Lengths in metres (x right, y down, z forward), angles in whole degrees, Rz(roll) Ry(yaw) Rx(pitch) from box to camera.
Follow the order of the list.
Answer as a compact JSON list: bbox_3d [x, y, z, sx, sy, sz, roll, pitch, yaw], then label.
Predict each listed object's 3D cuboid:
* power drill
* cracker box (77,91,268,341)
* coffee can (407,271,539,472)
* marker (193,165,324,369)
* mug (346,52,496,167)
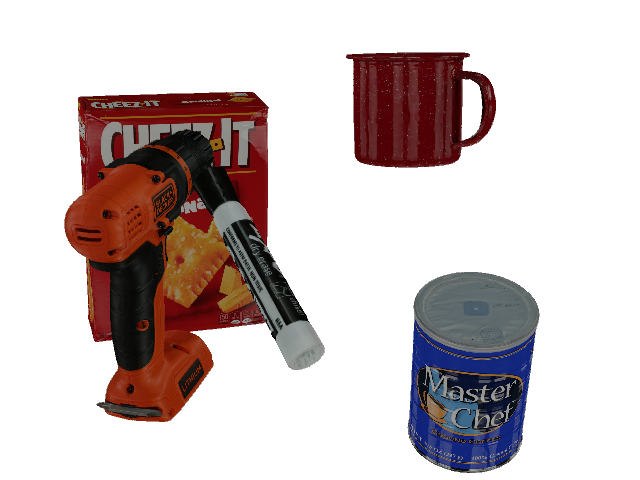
[{"bbox_3d":[-0.121,0.023,0.789,0.057,0.188,0.184,4,23,18],"label":"power drill"},{"bbox_3d":[-0.132,-0.022,0.972,0.164,0.214,0.072,-4,20,-17],"label":"cracker box"},{"bbox_3d":[0.128,0.113,0.915,0.103,0.140,0.103,0,34,0],"label":"coffee can"},{"bbox_3d":[-0.033,0.009,0.518,0.020,0.121,0.020,-22,-31,-15],"label":"marker"},{"bbox_3d":[0.076,-0.099,0.801,0.117,0.081,0.093,6,13,29],"label":"mug"}]
